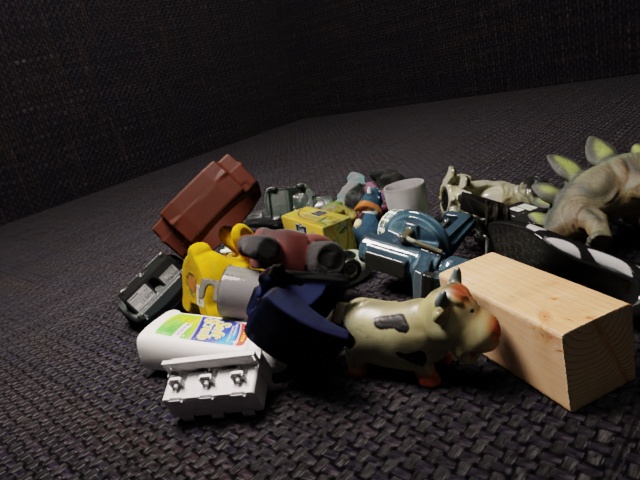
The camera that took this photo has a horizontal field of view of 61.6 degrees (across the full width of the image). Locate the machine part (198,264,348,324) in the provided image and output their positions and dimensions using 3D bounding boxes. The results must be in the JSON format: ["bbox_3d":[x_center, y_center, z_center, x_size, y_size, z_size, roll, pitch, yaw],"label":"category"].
[{"bbox_3d":[-0.059,0.086,0.783,0.243,0.079,0.079,10,23,9],"label":"machine part"}]

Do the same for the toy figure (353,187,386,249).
[{"bbox_3d":[0.094,-0.040,1.060,0.058,0.064,0.154,-3,51,17],"label":"toy figure"}]

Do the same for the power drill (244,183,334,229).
[{"bbox_3d":[-0.079,-0.066,1.249,0.232,0.086,0.207,-7,-12,1],"label":"power drill"}]

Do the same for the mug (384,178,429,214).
[{"bbox_3d":[0.171,-0.062,1.083,0.081,0.107,0.110,-21,16,-26],"label":"mug"}]

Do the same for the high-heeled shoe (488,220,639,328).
[{"bbox_3d":[0.333,0.030,0.669,0.145,0.086,0.249,-9,36,-19],"label":"high-heeled shoe"}]

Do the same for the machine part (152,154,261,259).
[{"bbox_3d":[-0.206,-0.053,1.019,0.201,0.087,0.201,-48,-3,-8],"label":"machine part"}]

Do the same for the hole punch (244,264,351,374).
[{"bbox_3d":[-0.028,0.099,0.644,0.116,0.142,0.092,7,56,-17],"label":"hole punch"}]

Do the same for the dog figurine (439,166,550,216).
[{"bbox_3d":[0.348,-0.082,1.061,0.191,0.121,0.172,-2,21,-8],"label":"dog figurine"}]

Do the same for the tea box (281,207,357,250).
[{"bbox_3d":[-0.002,-0.003,1.050,0.068,0.098,0.170,-22,18,-24],"label":"tea box"}]

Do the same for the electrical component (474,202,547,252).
[{"bbox_3d":[0.345,-0.019,0.913,0.134,0.058,0.115,-17,21,-9],"label":"electrical component"}]

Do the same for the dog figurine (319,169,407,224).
[{"bbox_3d":[0.092,-0.067,1.162,0.192,0.108,0.219,-2,26,24],"label":"dog figurine"}]

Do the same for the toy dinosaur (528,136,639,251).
[{"bbox_3d":[0.460,-0.079,0.817,0.471,0.104,0.199,-20,45,-14],"label":"toy dinosaur"}]

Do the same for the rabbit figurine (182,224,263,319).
[{"bbox_3d":[-0.151,0.054,0.950,0.173,0.162,0.122,-4,-1,-33],"label":"rabbit figurine"}]

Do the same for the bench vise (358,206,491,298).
[{"bbox_3d":[0.191,0.009,0.852,0.224,0.128,0.240,5,30,38],"label":"bench vise"}]

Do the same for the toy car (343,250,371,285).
[{"bbox_3d":[-0.010,0.066,0.923,0.202,0.056,0.074,-21,27,-17],"label":"toy car"}]

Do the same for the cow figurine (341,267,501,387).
[{"bbox_3d":[0.112,0.101,0.624,0.195,0.127,0.085,-3,24,36],"label":"cow figurine"}]

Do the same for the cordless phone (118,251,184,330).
[{"bbox_3d":[-0.313,0.098,1.025,0.146,0.088,0.184,-48,9,-19],"label":"cordless phone"}]

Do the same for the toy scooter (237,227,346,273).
[{"bbox_3d":[-0.058,0.021,0.845,0.184,0.075,0.135,12,-7,-32],"label":"toy scooter"}]

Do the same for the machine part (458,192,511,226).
[{"bbox_3d":[0.263,-0.048,0.847,0.084,0.039,0.139,24,12,-1],"label":"machine part"}]
